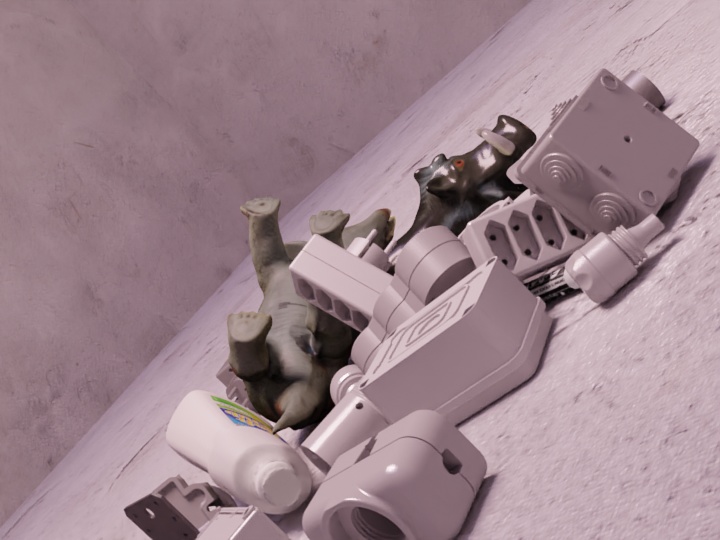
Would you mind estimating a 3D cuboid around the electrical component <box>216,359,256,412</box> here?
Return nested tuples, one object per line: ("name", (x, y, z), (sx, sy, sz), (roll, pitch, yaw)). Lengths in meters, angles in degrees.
("electrical component", (-0.128, 0.131, 1.220), (0.047, 0.065, 0.076), (-40, 9, 29))

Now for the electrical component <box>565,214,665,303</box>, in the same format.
("electrical component", (0.156, -0.010, 0.648), (0.061, 0.035, 0.035), (-41, 9, 7))

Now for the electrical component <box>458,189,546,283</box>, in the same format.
("electrical component", (0.109, -0.014, 0.823), (0.089, 0.055, 0.050), (-42, 9, 17))

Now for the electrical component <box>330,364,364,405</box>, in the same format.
("electrical component", (0.000, 0.099, 0.848), (0.040, 0.040, 0.078), (-45, 8, -3))

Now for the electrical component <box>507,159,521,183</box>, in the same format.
("electrical component", (0.131, -0.064, 1.019), (0.099, 0.064, 0.099), (-57, 7, 11))

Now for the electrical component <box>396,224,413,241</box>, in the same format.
("electrical component", (0.061, -0.005, 0.991), (0.061, 0.061, 0.096), (-45, 8, -7))

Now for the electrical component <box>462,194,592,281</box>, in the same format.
("electrical component", (0.118, -0.019, 0.754), (0.083, 0.047, 0.075), (-23, -10, -5))

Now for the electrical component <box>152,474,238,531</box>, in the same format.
("electrical component", (-0.129, 0.202, 0.863), (0.058, 0.078, 0.057), (-39, -12, 0))

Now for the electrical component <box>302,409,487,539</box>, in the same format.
("electrical component", (0.016, 0.126, 0.584), (0.095, 0.053, 0.059), (-37, 11, 40))

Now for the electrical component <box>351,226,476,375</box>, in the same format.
("electrical component", (0.050, 0.043, 0.790), (0.052, 0.073, 0.138), (-9, -44, -42))

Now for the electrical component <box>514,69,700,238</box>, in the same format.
("electrical component", (0.164, -0.073, 0.706), (0.099, 0.100, 0.048), (-50, -3, -34))

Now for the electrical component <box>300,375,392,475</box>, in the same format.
("electrical component", (0.000, 0.111, 0.775), (0.081, 0.043, 0.043), (-47, 9, -19))

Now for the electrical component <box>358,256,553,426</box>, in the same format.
("electrical component", (0.063, 0.054, 0.700), (0.113, 0.057, 0.078), (-39, 10, 34))

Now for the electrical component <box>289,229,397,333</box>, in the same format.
("electrical component", (0.000, 0.000, 0.859), (0.075, 0.083, 0.047), (-53, -20, -21))

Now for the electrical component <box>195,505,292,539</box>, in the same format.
("electrical component", (-0.079, 0.193, 0.686), (0.061, 0.061, 0.096), (-48, 9, -25))
